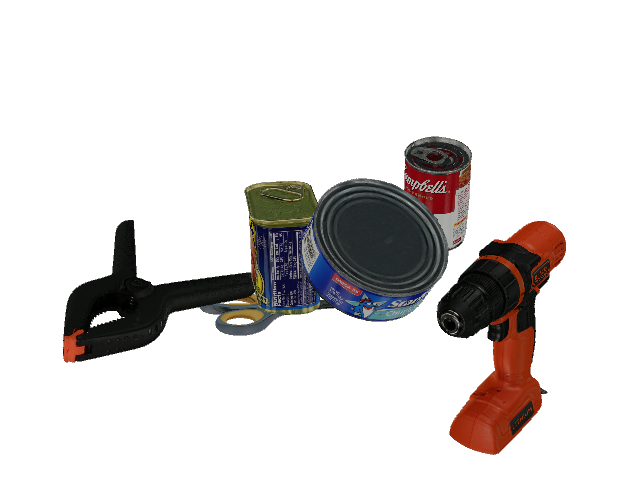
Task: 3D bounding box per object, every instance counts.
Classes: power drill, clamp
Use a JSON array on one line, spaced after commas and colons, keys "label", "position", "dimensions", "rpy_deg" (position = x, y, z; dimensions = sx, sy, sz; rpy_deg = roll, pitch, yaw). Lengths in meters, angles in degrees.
[{"label": "power drill", "position": [0.156, 0.092, 0.941], "dimensions": [0.057, 0.188, 0.184], "rpy_deg": [21, 34, 32]}, {"label": "clamp", "position": [-0.182, 0.049, 1.023], "dimensions": [0.165, 0.036, 0.209], "rpy_deg": [26, 35, 24]}]

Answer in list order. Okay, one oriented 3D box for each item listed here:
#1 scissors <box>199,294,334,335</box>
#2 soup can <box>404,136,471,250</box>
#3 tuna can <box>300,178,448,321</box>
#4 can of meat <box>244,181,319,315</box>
[{"label": "scissors", "position": [-0.035, 0.082, 1.196], "dimensions": [0.201, 0.016, 0.096], "rpy_deg": [4, 24, -5]}, {"label": "soup can", "position": [0.119, -0.047, 1.104], "dimensions": [0.068, 0.102, 0.068], "rpy_deg": [-1, 37, 1]}, {"label": "tuna can", "position": [0.032, 0.006, 0.645], "dimensions": [0.086, 0.086, 0.034], "rpy_deg": [0, -36, -23]}, {"label": "can of meat", "position": [-0.031, 0.005, 0.889], "dimensions": [0.057, 0.084, 0.102], "rpy_deg": [-4, 21, -7]}]
